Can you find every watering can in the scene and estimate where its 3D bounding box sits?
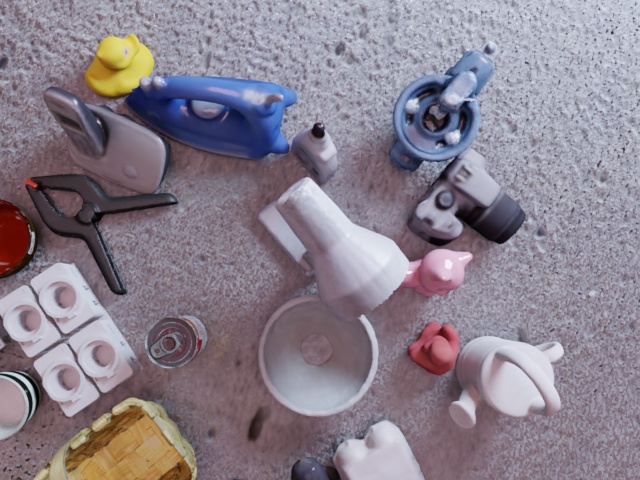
[{"bbox_3d":[0.253,0.191,0.767,0.101,0.194,0.173,38,83,1],"label":"watering can"}]

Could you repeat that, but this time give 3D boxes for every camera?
[{"bbox_3d":[0.223,-0.045,0.837,0.137,0.100,0.143,38,83,1],"label":"camera"}]

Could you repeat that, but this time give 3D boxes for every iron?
[{"bbox_3d":[-0.165,-0.195,0.808,0.258,0.141,0.119,8,83,-3],"label":"iron"}]

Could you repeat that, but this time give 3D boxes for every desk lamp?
[{"bbox_3d":[0.007,0.003,0.762,0.118,0.213,0.203,-42,88,-7],"label":"desk lamp"}]

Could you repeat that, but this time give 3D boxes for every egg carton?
[{"bbox_3d":[0.090,0.338,0.804,0.107,0.069,0.150,-28,86,-6],"label":"egg carton"}]

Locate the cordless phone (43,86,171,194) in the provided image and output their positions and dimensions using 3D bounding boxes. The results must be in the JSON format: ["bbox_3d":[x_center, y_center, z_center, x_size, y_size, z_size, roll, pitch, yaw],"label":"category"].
[{"bbox_3d":[-0.285,-0.137,0.772,0.147,0.185,0.094,21,83,-1],"label":"cordless phone"}]

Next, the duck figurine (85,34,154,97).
[{"bbox_3d":[-0.299,-0.261,0.834,0.104,0.086,0.077,-36,87,-6],"label":"duck figurine"}]

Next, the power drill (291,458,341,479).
[{"bbox_3d":[0.006,0.366,0.726,0.075,0.208,0.230,-17,85,-5],"label":"power drill"}]

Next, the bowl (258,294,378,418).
[{"bbox_3d":[-0.004,0.161,0.814,0.167,0.074,0.167,0,84,-4],"label":"bowl"}]

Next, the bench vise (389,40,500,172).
[{"bbox_3d":[0.176,-0.207,0.791,0.121,0.219,0.207,21,83,-1],"label":"bench vise"}]

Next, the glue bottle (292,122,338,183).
[{"bbox_3d":[-0.004,-0.131,0.795,0.037,0.173,0.078,-41,87,-6],"label":"glue bottle"}]

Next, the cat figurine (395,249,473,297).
[{"bbox_3d":[0.147,0.047,0.814,0.128,0.117,0.067,-2,84,-4],"label":"cat figurine"}]

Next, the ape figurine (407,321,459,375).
[{"bbox_3d":[0.167,0.158,0.817,0.078,0.092,0.076,-12,85,-4],"label":"ape figurine"}]
